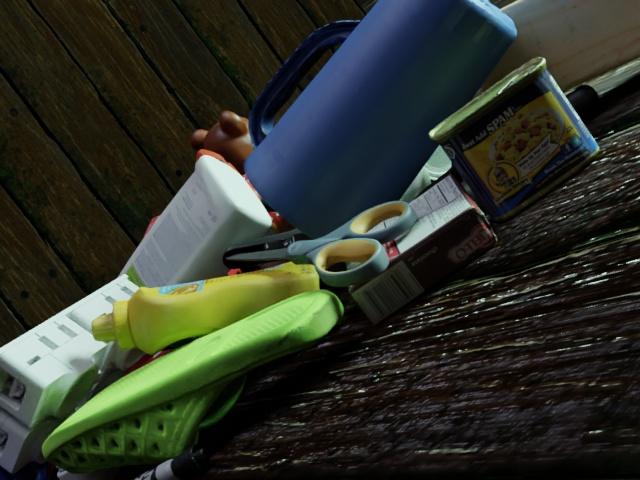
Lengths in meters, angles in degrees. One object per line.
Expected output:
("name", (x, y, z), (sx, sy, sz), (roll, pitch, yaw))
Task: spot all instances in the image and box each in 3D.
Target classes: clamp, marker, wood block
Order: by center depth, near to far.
("marker", (-0.124, 0.176, 0.761), (0.121, 0.020, 0.020), (-32, 9, 27))
("clamp", (0.132, -0.056, 0.929), (0.209, 0.036, 0.165), (-42, 14, -31))
("wood block", (0.239, -0.191, 0.930), (0.206, 0.090, 0.090), (-22, 5, 32))
("clamp", (-0.007, 0.001, 1.027), (0.171, 0.120, 0.039), (-38, -37, -36))

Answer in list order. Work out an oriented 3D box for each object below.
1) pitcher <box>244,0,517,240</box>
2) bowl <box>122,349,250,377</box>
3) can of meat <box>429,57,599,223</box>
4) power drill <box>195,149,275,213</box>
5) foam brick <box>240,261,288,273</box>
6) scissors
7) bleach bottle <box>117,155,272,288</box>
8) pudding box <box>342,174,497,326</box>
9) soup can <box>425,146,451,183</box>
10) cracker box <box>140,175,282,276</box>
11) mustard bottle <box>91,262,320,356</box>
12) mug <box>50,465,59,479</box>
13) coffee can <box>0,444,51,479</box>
("pitcher", (0.047, -0.123, 0.919), (0.243, 0.149, 0.145), (-52, 14, 17))
("bowl", (-0.128, 0.121, 0.954), (0.162, 0.055, 0.162), (-36, 8, 5))
("can of meat", (0.148, -0.075, 0.810), (0.102, 0.084, 0.057), (-35, 8, 7))
("power drill", (-0.041, -0.074, 1.202), (0.187, 0.057, 0.185), (-8, 32, -21))
("foam brick", (-0.039, 0.033, 1.088), (0.053, 0.051, 0.078), (-36, 8, -16))
("scissors", (0.002, -0.001, 0.835), (0.096, 0.016, 0.202), (-41, 23, -18))
("bleach bottle", (-0.162, 0.039, 1.086), (0.251, 0.068, 0.103), (-47, 49, 13))
("pudding box", (0.072, 0.005, 0.806), (0.113, 0.039, 0.090), (-33, 17, 8))
("soup can", (0.102, -0.087, 1.118), (0.068, 0.068, 0.102), (-39, 9, -18))
("cracker box", (-0.138, 0.026, 1.216), (0.164, 0.072, 0.213), (-23, 29, 22))
("mustard bottle", (-0.093, 0.058, 0.883), (0.191, 0.058, 0.096), (-10, 1, -1))
("mug", (-0.263, 0.183, 1.043), (0.082, 0.093, 0.117), (-41, 43, 44))
("coffee can", (-0.304, 0.225, 0.932), (0.103, 0.103, 0.140), (-35, 9, 8))
